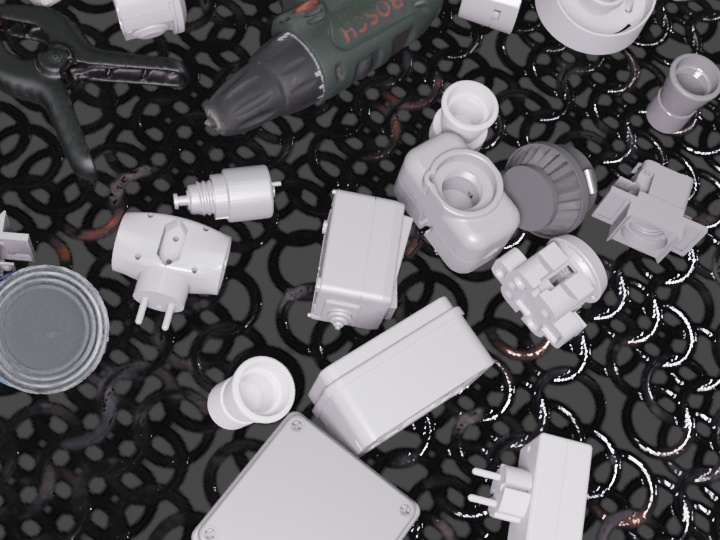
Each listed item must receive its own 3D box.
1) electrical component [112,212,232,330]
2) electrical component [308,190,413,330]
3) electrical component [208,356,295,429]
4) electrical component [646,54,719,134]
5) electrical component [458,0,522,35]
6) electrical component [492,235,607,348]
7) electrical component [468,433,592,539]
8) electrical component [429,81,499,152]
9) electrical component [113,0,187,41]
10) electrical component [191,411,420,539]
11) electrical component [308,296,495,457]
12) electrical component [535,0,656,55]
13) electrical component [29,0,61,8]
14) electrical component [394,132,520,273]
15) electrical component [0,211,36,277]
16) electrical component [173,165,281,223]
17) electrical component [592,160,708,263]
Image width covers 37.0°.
[{"bbox_3d":[-0.138,0.004,0.765,0.077,0.043,0.079,14,66,-4],"label":"electrical component"},{"bbox_3d":[0.000,0.000,0.779,0.061,0.061,0.096,11,66,-5],"label":"electrical component"},{"bbox_3d":[-0.077,0.086,0.727,0.044,0.065,0.044,9,69,-26],"label":"electrical component"},{"bbox_3d":[0.262,-0.141,0.880,0.044,0.065,0.044,3,67,-8],"label":"electrical component"},{"bbox_3d":[0.111,-0.231,0.901,0.047,0.055,0.055,16,66,1],"label":"electrical component"},{"bbox_3d":[0.146,0.010,0.802,0.057,0.058,0.078,-34,76,-17],"label":"electrical component"},{"bbox_3d":[0.112,0.156,0.739,0.076,0.047,0.083,15,65,-5],"label":"electrical component"},{"bbox_3d":[0.080,-0.116,0.845,0.045,0.055,0.045,3,67,-8],"label":"electrical component"},{"bbox_3d":[-0.168,-0.220,0.836,0.051,0.080,0.080,-17,71,-11],"label":"electrical component"},{"bbox_3d":[-0.036,0.169,0.704,0.109,0.056,0.108,37,66,7],"label":"electrical component"},{"bbox_3d":[0.026,0.075,0.743,0.113,0.078,0.057,-30,78,-20],"label":"electrical component"},{"bbox_3d":[0.203,-0.235,0.925,0.099,0.064,0.099,1,80,-5],"label":"electrical component"},{"bbox_3d":[-0.240,-0.238,0.851,0.081,0.043,0.043,-40,78,-22],"label":"electrical component"},{"bbox_3d":[0.074,-0.053,0.815,0.054,0.059,0.095,-31,75,-20],"label":"electrical component"},{"bbox_3d":[-0.271,-0.006,0.749,0.081,0.042,0.063,4,70,-7],"label":"electrical component"},{"bbox_3d":[-0.099,-0.055,0.798,0.078,0.040,0.040,-7,69,-12],"label":"electrical component"},{"bbox_3d":[0.231,-0.048,0.849,0.081,0.042,0.063,24,64,1],"label":"electrical component"}]
